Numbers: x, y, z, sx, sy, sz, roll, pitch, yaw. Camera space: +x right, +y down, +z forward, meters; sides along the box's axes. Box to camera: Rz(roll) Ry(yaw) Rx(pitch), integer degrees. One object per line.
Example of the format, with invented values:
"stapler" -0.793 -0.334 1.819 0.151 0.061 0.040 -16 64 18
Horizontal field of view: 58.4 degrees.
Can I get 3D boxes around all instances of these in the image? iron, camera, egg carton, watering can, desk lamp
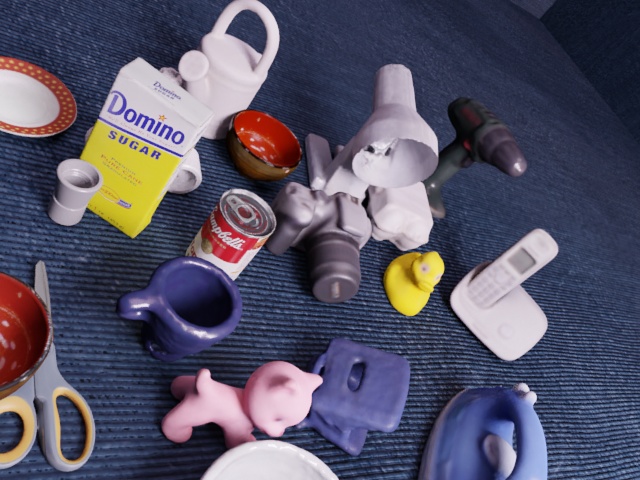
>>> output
"iron" 0.204 0.242 0.656 0.119 0.141 0.258 35 38 -9
"camera" 0.007 0.003 0.749 0.143 0.100 0.136 21 42 -25
"egg carton" 0.124 -0.057 0.938 0.107 0.069 0.150 22 42 -25
"watering can" -0.126 -0.237 0.789 0.101 0.193 0.173 32 38 -13
"desk lamp" 0.074 -0.146 0.861 0.118 0.213 0.203 18 43 -29

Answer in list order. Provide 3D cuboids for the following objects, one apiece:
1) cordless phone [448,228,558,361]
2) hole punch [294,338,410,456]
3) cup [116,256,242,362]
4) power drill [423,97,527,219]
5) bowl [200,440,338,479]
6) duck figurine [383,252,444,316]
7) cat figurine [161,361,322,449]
"cordless phone" 0.302 0.081 0.865 0.147 0.184 0.094 46 37 5
"hole punch" 0.035 0.163 0.625 0.101 0.091 0.109 35 37 -9
"cup" -0.145 0.077 0.546 0.118 0.094 0.091 1 53 -41
"power drill" 0.253 -0.139 1.018 0.076 0.208 0.229 17 44 -29
"bowl" -0.047 0.259 0.471 0.168 0.074 0.167 24 41 -22
"duck figurine" 0.145 0.049 0.839 0.078 0.086 0.104 31 38 -14
"cat figurine" -0.065 0.145 0.531 0.128 0.117 0.067 21 42 -25
